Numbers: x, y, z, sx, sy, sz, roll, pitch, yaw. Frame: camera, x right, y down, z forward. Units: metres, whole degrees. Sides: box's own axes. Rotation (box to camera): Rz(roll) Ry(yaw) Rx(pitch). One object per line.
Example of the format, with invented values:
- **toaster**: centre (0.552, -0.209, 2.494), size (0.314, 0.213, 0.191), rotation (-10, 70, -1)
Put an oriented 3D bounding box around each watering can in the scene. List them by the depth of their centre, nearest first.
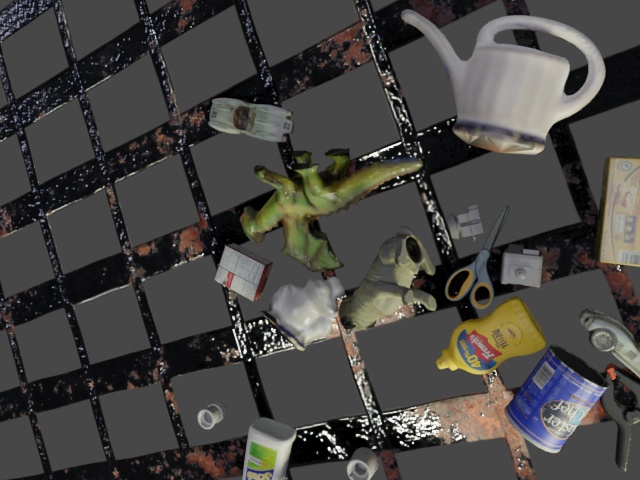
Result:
- **watering can**: centre (0.283, -0.271, 0.876), size (0.349, 0.104, 0.222), rotation (18, 101, 20)

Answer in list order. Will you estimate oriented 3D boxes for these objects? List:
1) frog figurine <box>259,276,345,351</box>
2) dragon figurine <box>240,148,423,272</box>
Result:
- **frog figurine**: centre (-0.026, 0.133, 1.051), size (0.139, 0.120, 0.161), rotation (36, 71, 25)
- **dragon figurine**: centre (0.003, -0.052, 1.032), size (0.410, 0.124, 0.239), rotation (5, 113, 25)
